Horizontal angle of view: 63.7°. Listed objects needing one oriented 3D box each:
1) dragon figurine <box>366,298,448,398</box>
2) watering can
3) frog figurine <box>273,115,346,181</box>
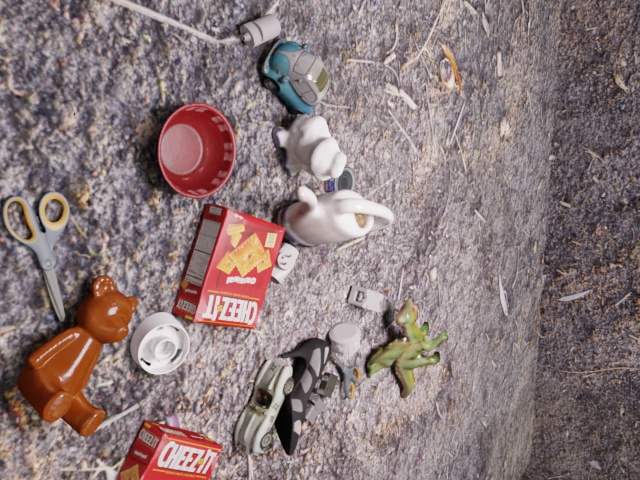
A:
[{"bbox_3d":[0.233,0.348,1.533,0.243,0.124,0.403,-1,118,-30],"label":"dragon figurine"},{"bbox_3d":[0.003,-0.053,1.058,0.346,0.223,0.105,12,71,-50],"label":"watering can"},{"bbox_3d":[-0.002,-0.189,1.063,0.124,0.160,0.135,-23,116,-47],"label":"frog figurine"}]
